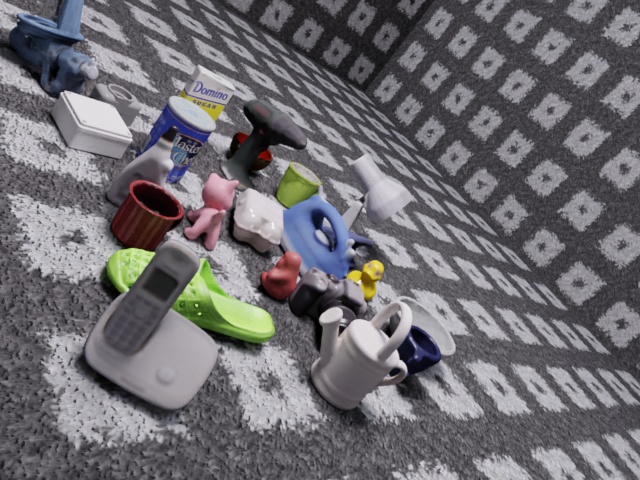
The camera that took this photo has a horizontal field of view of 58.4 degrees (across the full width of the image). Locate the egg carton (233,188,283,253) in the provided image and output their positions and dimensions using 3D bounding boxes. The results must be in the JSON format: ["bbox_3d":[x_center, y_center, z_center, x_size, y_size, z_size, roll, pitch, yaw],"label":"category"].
[{"bbox_3d":[-0.130,-0.043,1.189,0.107,0.069,0.150,31,23,-22],"label":"egg carton"}]

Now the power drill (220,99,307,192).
[{"bbox_3d":[-0.136,-0.215,1.325,0.076,0.208,0.229,15,32,-47],"label":"power drill"}]

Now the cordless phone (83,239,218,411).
[{"bbox_3d":[-0.176,0.100,0.681,0.148,0.185,0.094,34,22,-13],"label":"cordless phone"}]

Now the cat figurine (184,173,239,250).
[{"bbox_3d":[-0.193,-0.064,1.063,0.067,0.117,0.127,28,24,-26],"label":"cat figurine"}]

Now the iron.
[{"bbox_3d":[0.011,0.004,1.227,0.119,0.141,0.257,15,32,-47],"label":"iron"}]

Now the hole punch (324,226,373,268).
[{"bbox_3d":[0.056,0.002,1.372,0.109,0.091,0.101,11,35,-50],"label":"hole punch"}]

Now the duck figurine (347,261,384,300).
[{"bbox_3d":[0.113,0.084,1.312,0.077,0.086,0.105,45,22,13],"label":"duck figurine"}]

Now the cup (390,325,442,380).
[{"bbox_3d":[0.171,0.231,1.106,0.091,0.095,0.118,41,22,3],"label":"cup"}]

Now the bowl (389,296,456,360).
[{"bbox_3d":[0.207,0.206,1.241,0.168,0.074,0.167,33,22,-15],"label":"bowl"}]

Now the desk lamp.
[{"bbox_3d":[0.102,-0.101,1.481,0.203,0.213,0.118,40,21,2],"label":"desk lamp"}]

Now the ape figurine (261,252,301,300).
[{"bbox_3d":[-0.067,0.059,1.061,0.076,0.092,0.078,48,23,22],"label":"ape figurine"}]

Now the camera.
[{"bbox_3d":[0.026,0.129,1.063,0.143,0.100,0.136,33,22,-16],"label":"camera"}]

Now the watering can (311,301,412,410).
[{"bbox_3d":[0.073,0.174,0.924,0.173,0.194,0.100,23,27,-36],"label":"watering can"}]

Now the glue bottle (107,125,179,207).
[{"bbox_3d":[-0.281,-0.120,0.954,0.078,0.173,0.037,32,23,-18],"label":"glue bottle"}]

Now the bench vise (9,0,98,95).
[{"bbox_3d":[-0.487,-0.406,1.116,0.207,0.219,0.121,38,22,-4],"label":"bench vise"}]
